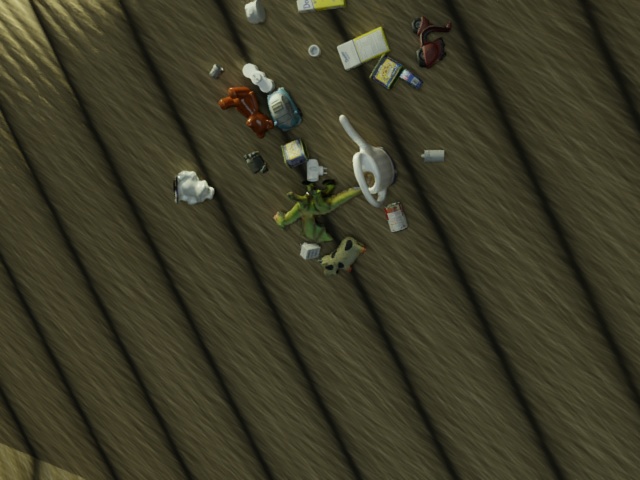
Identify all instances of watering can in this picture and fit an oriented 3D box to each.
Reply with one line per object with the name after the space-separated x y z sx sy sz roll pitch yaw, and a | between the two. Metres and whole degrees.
0.177 -0.291 1.853 0.103 0.227 0.346 -15 96 34 | watering can

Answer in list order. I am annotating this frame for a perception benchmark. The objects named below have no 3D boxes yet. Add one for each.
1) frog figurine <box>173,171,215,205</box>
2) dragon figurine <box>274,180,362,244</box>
-0.515 -0.213 2.105 0.160 0.122 0.137 -3 91 -22 | frog figurine
0.006 -0.101 2.002 0.410 0.124 0.238 2 117 15 | dragon figurine
